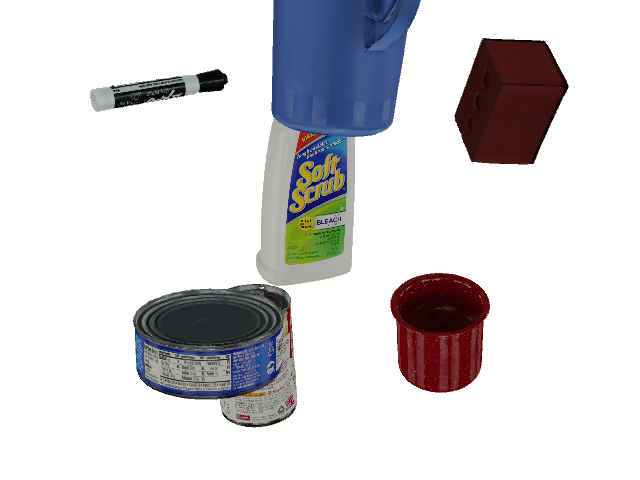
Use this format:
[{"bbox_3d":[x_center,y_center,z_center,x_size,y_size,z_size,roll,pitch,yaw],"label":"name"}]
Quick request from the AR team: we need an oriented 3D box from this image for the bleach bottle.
[{"bbox_3d":[-0.016,-0.082,1.072,0.102,0.251,0.068,-9,28,-17],"label":"bleach bottle"}]

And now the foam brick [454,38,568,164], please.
[{"bbox_3d":[0.136,-0.100,0.774,0.051,0.053,0.078,-2,-42,-15],"label":"foam brick"}]

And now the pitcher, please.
[{"bbox_3d":[0.025,-0.213,0.896,0.145,0.243,0.149,8,17,11],"label":"pitcher"}]

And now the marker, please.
[{"bbox_3d":[-0.136,-0.129,0.912,0.120,0.020,0.020,-14,6,-26],"label":"marker"}]

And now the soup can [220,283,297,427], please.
[{"bbox_3d":[-0.055,0.096,0.899,0.068,0.102,0.068,-3,24,1],"label":"soup can"}]

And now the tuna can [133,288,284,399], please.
[{"bbox_3d":[-0.064,0.058,0.613,0.086,0.034,0.086,1,18,0],"label":"tuna can"}]

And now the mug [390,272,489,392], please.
[{"bbox_3d":[0.118,0.084,1.033,0.093,0.081,0.117,7,38,15],"label":"mug"}]
